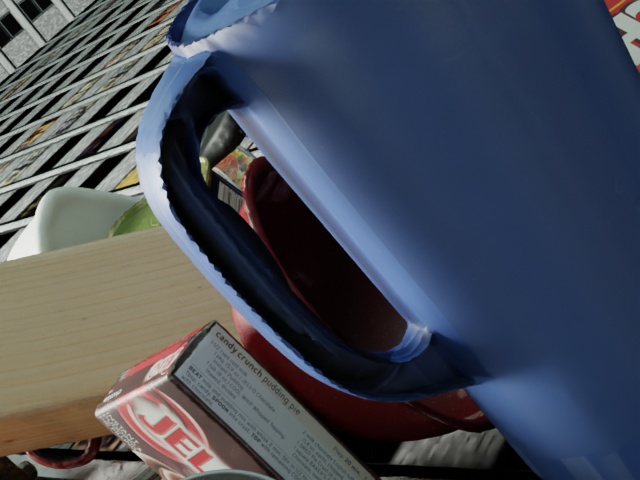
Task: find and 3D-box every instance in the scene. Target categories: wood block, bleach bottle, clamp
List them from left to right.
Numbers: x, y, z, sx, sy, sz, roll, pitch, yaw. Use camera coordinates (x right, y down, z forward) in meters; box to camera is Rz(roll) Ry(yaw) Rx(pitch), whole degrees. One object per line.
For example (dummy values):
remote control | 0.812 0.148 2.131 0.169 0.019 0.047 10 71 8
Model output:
bleach bottle | -0.200 0.028 0.812 0.251 0.102 0.068 -25 61 56
wood block | -0.133 0.060 0.601 0.206 0.090 0.091 -13 69 5
clamp | -0.098 -0.080 0.925 0.210 0.036 0.165 -67 23 0

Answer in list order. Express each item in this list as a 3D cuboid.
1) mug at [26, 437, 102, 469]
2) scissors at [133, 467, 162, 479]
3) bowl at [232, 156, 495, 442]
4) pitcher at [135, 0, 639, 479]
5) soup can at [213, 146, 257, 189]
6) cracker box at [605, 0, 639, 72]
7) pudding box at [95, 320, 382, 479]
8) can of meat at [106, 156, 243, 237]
mug | -0.166 0.090 0.696 0.081 0.117 0.093 2 -9 8
scissors | -0.130 0.154 0.636 0.201 0.016 0.096 -44 23 -17
bowl | 0.012 0.037 0.491 0.055 0.162 0.162 -46 18 22
pitcher | 0.058 -0.014 0.387 0.149 0.242 0.145 -27 24 24
soup can | -0.078 -0.014 0.819 0.102 0.068 0.069 -42 23 -10
cracker box | 0.109 -0.105 0.620 0.164 0.072 0.214 -37 45 0
pudding box | -0.035 0.093 0.465 0.039 0.113 0.090 -53 12 -32
can of meat | -0.076 0.008 0.679 0.102 0.083 0.057 -34 35 30
